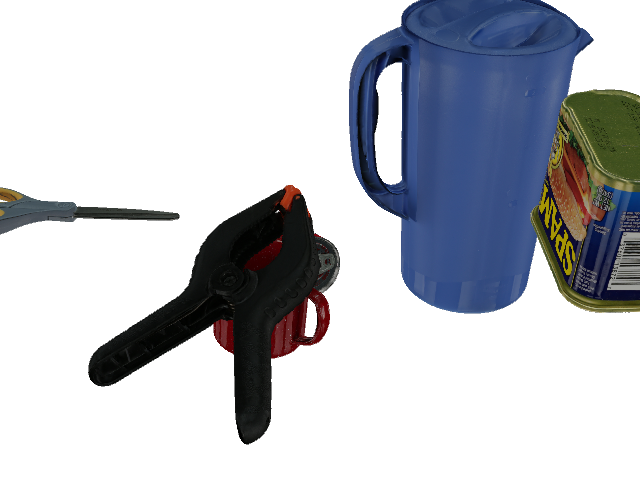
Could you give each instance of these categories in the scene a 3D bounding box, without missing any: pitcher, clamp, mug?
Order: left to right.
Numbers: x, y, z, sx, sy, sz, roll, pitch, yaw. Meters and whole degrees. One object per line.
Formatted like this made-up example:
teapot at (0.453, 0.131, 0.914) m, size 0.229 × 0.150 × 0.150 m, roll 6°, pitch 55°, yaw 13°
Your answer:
clamp at (-0.045, 0.041, 0.637) m, size 0.120 × 0.171 × 0.039 m, roll 27°, pitch -25°, yaw 25°
mug at (-0.042, 0.053, 0.925) m, size 0.117 × 0.081 × 0.093 m, roll 20°, pitch 30°, yaw 27°
pitcher at (0.113, -0.065, 0.847) m, size 0.149 × 0.243 × 0.144 m, roll 17°, pitch 35°, yaw 24°

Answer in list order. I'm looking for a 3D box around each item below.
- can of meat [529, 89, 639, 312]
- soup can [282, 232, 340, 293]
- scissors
can of meat at (0.159, -0.024, 0.592) m, size 0.057 × 0.084 × 0.102 m, roll 0°, pitch 37°, yaw -6°
soup can at (-0.031, 0.016, 1.190) m, size 0.068 × 0.068 × 0.102 m, roll 0°, pitch 15°, yaw -28°
scissors at (-0.228, -0.018, 0.888) m, size 0.202 × 0.016 × 0.096 m, roll 9°, pitch 25°, yaw 9°
